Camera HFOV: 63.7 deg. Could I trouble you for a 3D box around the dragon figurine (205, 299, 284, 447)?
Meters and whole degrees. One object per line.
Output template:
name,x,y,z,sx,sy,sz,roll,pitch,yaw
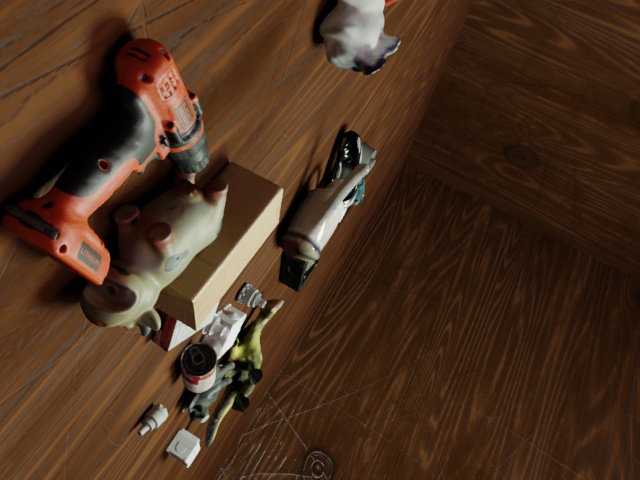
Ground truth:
dragon figurine,-0.206,0.335,1.403,0.122,0.405,0.245,28,16,0

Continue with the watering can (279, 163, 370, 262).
watering can,0.004,-0.062,1.233,0.103,0.227,0.344,32,-18,-9

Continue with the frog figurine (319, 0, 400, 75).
frog figurine,0.053,-0.352,0.803,0.139,0.156,0.123,-40,34,-23
